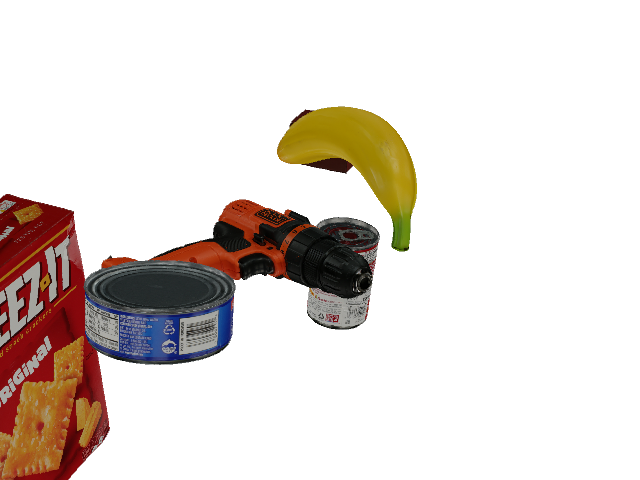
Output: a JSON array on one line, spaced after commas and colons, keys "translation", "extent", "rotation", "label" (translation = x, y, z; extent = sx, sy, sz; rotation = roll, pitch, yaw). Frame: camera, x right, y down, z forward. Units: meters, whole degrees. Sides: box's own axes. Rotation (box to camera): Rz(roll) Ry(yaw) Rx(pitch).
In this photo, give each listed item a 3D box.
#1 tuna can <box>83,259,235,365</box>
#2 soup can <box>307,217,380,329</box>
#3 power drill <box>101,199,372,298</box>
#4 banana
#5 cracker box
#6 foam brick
[{"translation": [-0.092, 0.040, 0.612], "extent": [0.086, 0.034, 0.086], "rotation": [3, 17, -1], "label": "tuna can"}, {"translation": [0.023, 0.036, 1.138], "extent": [0.068, 0.102, 0.068], "rotation": [5, 28, -3], "label": "soup can"}, {"translation": [-0.074, 0.030, 0.904], "extent": [0.187, 0.057, 0.185], "rotation": [-22, 30, -35], "label": "power drill"}, {"translation": [0.018, -0.061, 0.752], "extent": [0.037, 0.070, 0.198], "rotation": [22, 11, -31], "label": "banana"}, {"translation": [-0.231, 0.100, 0.766], "extent": [0.072, 0.214, 0.164], "rotation": [12, 34, 20], "label": "cracker box"}, {"translation": [0.006, -0.121, 1.298], "extent": [0.078, 0.053, 0.051], "rotation": [12, 31, 19], "label": "foam brick"}]
